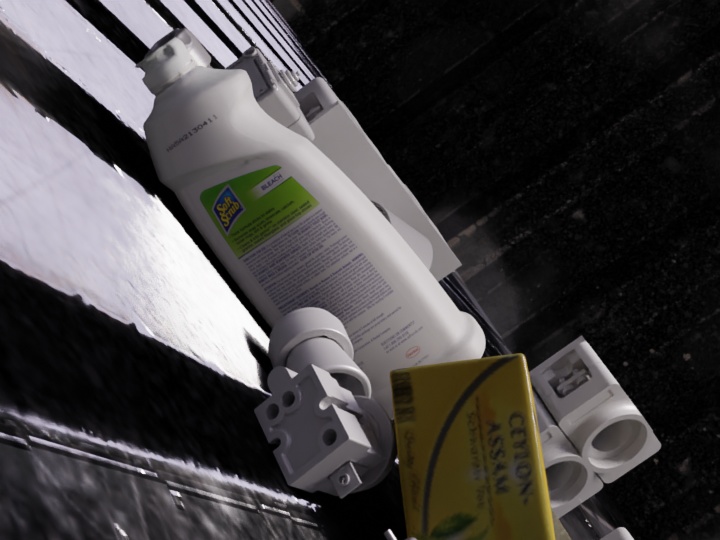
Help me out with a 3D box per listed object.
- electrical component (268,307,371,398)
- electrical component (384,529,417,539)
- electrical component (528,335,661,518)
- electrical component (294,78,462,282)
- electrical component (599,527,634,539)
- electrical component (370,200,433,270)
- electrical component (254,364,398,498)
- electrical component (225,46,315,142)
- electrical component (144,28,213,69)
[{"bbox_3d":[-0.023,0.052,0.574,0.045,0.045,0.055,49,8,-37],"label":"electrical component"},{"bbox_3d":[0.024,0.148,0.444,0.078,0.040,0.040,56,7,8],"label":"electrical component"},{"bbox_3d":[0.129,0.132,0.772,0.089,0.150,0.061,49,8,-37],"label":"electrical component"},{"bbox_3d":[-0.017,-0.046,0.835,0.186,0.105,0.060,49,8,-37],"label":"electrical component"},{"bbox_3d":[0.190,0.253,0.855,0.050,0.089,0.055,52,7,-18],"label":"electrical component"},{"bbox_3d":[0.000,0.000,0.768,0.064,0.099,0.099,41,14,-40],"label":"electrical component"},{"bbox_3d":[-0.013,0.079,0.512,0.055,0.048,0.066,33,21,-52],"label":"electrical component"},{"bbox_3d":[-0.076,-0.100,0.734,0.061,0.096,0.061,50,8,-41],"label":"electrical component"},{"bbox_3d":[-0.132,-0.151,0.827,0.062,0.043,0.043,52,7,-29],"label":"electrical component"}]
